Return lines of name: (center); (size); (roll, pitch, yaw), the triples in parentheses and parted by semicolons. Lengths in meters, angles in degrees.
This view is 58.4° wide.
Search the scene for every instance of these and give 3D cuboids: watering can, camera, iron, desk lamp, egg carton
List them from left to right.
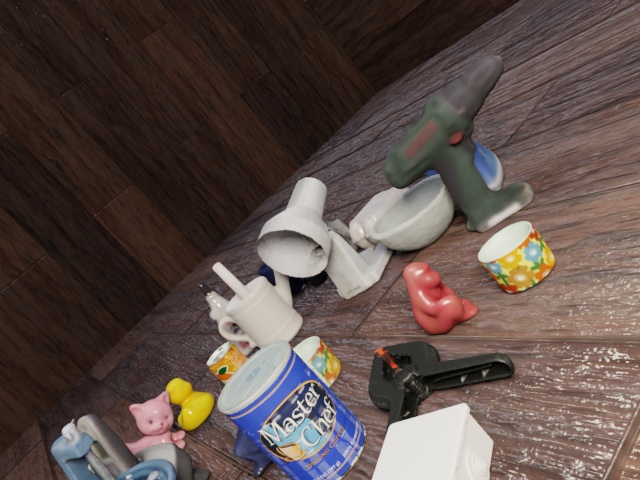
watering can: (-0.126, 0.110, 1.087); (0.173, 0.194, 0.100); (-48, 15, -28)
camera: (0.010, 0.023, 1.195); (0.143, 0.101, 0.136); (-39, 13, 6)
desk lamp: (0.009, 0.004, 1.009); (0.117, 0.214, 0.203); (-30, 17, 39)
egg carton: (0.128, -0.046, 1.157); (0.150, 0.069, 0.107); (-48, 15, -29)
iron: (0.245, -0.165, 1.057); (0.118, 0.141, 0.258); (-40, 13, 5)

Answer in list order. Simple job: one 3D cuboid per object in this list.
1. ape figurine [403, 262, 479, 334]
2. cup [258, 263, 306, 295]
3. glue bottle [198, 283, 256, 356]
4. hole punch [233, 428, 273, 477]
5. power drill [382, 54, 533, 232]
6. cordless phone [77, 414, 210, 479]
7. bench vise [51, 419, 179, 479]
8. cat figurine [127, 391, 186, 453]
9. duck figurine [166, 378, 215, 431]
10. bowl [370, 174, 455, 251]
ape figurine: (0.138, 0.066, 0.708); (0.076, 0.092, 0.078); (-34, 15, 25)
cup: (-0.071, 0.074, 1.270); (0.092, 0.095, 0.117); (-45, 14, -17)
glue bottle: (-0.187, 0.153, 1.166); (0.078, 0.173, 0.037); (-45, 14, -17)
hole punch: (-0.076, 0.235, 0.761); (0.101, 0.091, 0.108); (-38, 14, 14)
power drill: (0.218, -0.125, 0.849); (0.229, 0.208, 0.075); (-35, 14, 23)
cordless phone: (-0.265, 0.318, 0.819); (0.147, 0.185, 0.094); (-30, 17, 39)
bench vise: (-0.273, 0.332, 0.717); (0.207, 0.220, 0.121); (-37, 14, 15)
cat figurine: (-0.300, 0.336, 1.009); (0.128, 0.118, 0.067); (-42, 13, -4)
duck figurine: (-0.249, 0.297, 1.063); (0.077, 0.086, 0.104); (-41, 13, -2)
bowl: (0.171, -0.034, 0.982); (0.167, 0.075, 0.167); (-38, 13, 11)
